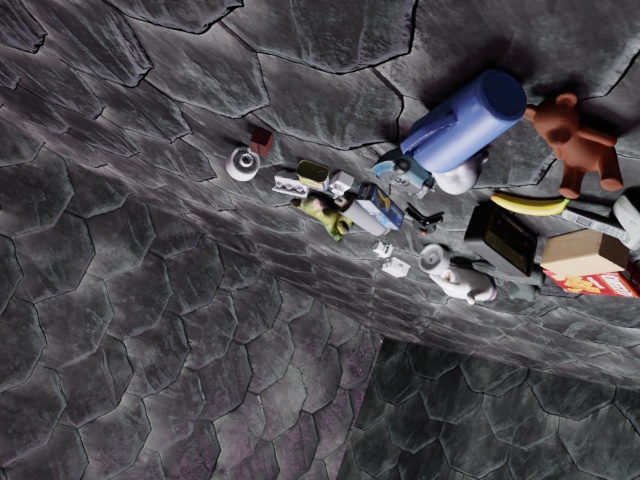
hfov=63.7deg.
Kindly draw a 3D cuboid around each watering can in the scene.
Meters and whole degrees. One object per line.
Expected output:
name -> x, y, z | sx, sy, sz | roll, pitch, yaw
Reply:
watering can -> 0.527, 0.169, 1.826 | 0.224, 0.103, 0.351 | 9, -167, -16

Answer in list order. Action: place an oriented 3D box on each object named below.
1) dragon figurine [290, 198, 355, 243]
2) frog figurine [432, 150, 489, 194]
dragon figurine -> 0.006, -0.094, 1.874 | 0.243, 0.122, 0.408 | 32, 177, 3
frog figurine -> 0.290, -0.176, 1.203 | 0.159, 0.122, 0.138 | 13, -176, -10
